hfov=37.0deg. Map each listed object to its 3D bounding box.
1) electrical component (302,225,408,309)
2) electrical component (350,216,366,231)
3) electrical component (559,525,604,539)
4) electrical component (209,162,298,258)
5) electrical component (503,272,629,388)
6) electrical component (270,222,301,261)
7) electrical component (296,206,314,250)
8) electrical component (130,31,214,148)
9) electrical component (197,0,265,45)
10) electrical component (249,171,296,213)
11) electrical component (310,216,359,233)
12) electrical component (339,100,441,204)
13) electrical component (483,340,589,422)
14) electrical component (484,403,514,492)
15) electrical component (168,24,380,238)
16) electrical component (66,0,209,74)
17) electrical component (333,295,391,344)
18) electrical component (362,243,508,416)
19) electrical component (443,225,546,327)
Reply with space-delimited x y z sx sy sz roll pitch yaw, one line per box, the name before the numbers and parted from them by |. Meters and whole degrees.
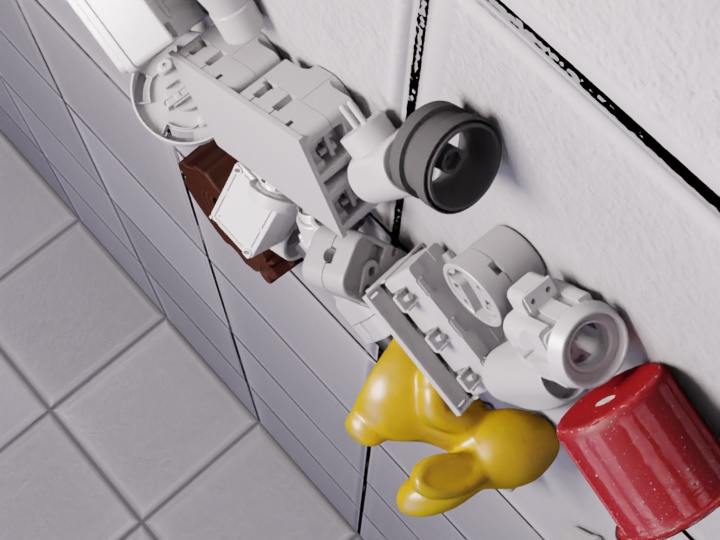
electrical component | 0.000 0.000 0.907 0.059 0.053 0.095 16 174 43
electrical component | -0.022 -0.059 0.922 0.062 0.043 0.043 44 164 18
electrical component | 0.216 0.329 1.058 0.108 0.109 0.056 53 168 -12
electrical component | -0.096 -0.062 1.042 0.061 0.061 0.096 46 134 13
electrical component | 0.134 0.042 0.690 0.078 0.058 0.057 58 166 -26
electrical component | -0.076 -0.042 1.105 0.047 0.055 0.055 37 161 30
electrical component | -0.038 -0.051 0.993 0.048 0.048 0.062 35 153 44
electrical component | -0.156 -0.160 0.971 0.099 0.099 0.064 51 171 -3
electrical component | -0.099 -0.202 0.806 0.044 0.044 0.065 36 165 42
electrical component | -0.071 -0.084 0.955 0.048 0.055 0.066 3 -152 -41
electrical component | -0.019 -0.022 0.964 0.044 0.044 0.065 37 147 41
electrical component | 0.013 -0.085 0.755 0.079 0.043 0.077 53 165 -11
electrical component | 0.142 0.086 0.796 0.079 0.043 0.077 40 159 -15
electrical component | 0.115 0.185 1.058 0.083 0.076 0.047 53 165 -10
electrical component | -0.062 -0.119 0.859 0.186 0.060 0.105 37 161 40
electrical component | -0.186 -0.227 0.869 0.108 0.056 0.108 54 -158 -16
electrical component | 0.016 0.028 1.007 0.059 0.054 0.095 50 165 -1
electrical component | 0.071 0.042 0.857 0.121 0.079 0.063 51 143 -6
electrical component | 0.092 0.003 0.731 0.055 0.047 0.055 45 165 16
